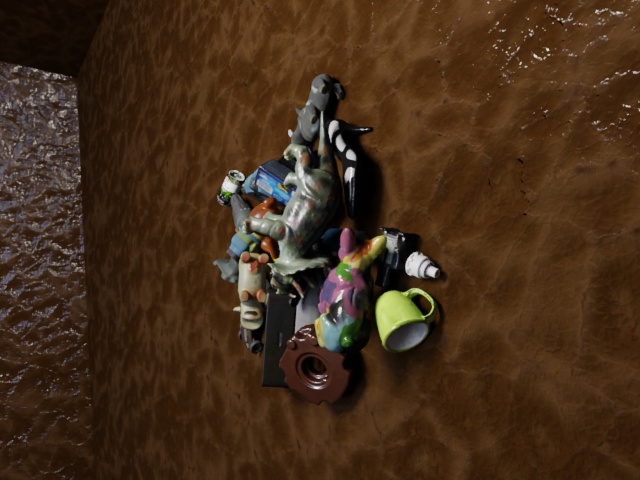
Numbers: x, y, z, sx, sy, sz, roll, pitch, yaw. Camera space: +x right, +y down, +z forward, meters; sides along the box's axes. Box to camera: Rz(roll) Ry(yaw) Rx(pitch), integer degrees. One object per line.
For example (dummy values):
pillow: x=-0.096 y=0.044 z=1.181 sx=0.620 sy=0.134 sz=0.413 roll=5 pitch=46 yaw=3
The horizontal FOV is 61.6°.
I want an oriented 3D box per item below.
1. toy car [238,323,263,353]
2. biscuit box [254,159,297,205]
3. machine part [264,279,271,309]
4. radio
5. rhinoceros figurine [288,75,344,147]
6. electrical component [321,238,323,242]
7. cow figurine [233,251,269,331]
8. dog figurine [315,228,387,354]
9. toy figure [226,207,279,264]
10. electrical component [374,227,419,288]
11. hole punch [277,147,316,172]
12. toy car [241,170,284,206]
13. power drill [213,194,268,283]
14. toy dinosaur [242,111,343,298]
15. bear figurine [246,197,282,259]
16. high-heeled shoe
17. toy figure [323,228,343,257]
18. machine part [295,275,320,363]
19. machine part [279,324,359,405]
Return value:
toy car: x=-0.196 y=0.222 z=1.477 sx=0.089 sy=0.053 sz=0.201 roll=33 pitch=126 yaw=46
biscuit box: x=-0.059 y=-0.114 z=1.273 sx=0.203 sy=0.063 sz=0.059 roll=35 pitch=132 yaw=16
machine part: x=-0.154 y=0.129 z=1.472 sx=0.139 sy=0.039 sz=0.084 roll=59 pitch=139 yaw=34
radio: x=-0.100 y=0.233 z=1.318 sx=0.131 sy=0.073 sz=0.229 roll=-166 pitch=81 yaw=-85
rhinoceros figurine: x=-0.017 y=-0.309 z=1.308 sx=0.112 sy=0.073 sz=0.190 roll=47 pitch=122 yaw=42
electrical component: x=-0.004 y=-0.004 z=1.277 sx=0.102 sy=0.045 sz=0.078 roll=30 pitch=100 yaw=51
cow figurine: x=-0.173 y=0.129 z=1.350 sx=0.127 sy=0.085 sz=0.194 roll=156 pitch=115 yaw=-78
dog figurine: x=0.063 y=0.087 z=1.041 sx=0.192 sy=0.108 sz=0.219 roll=-84 pitch=7 yaw=-59
toy figure: x=-0.170 y=-0.017 z=1.412 sx=0.082 sy=0.089 sz=0.180 roll=42 pitch=82 yaw=10
electrical component: x=0.148 y=0.037 z=1.079 sx=0.075 sy=0.048 sz=0.119 roll=15 pitch=99 yaw=52
hole punch: x=-0.051 y=-0.159 z=1.342 sx=0.142 sy=0.092 sz=0.116 roll=-36 pitch=88 yaw=41
toy car: x=-0.138 y=-0.154 z=1.439 sx=0.162 sy=0.109 sz=0.103 roll=4 pitch=67 yaw=64
power drill: x=-0.234 y=0.006 z=1.563 sx=0.207 sy=0.086 sz=0.232 roll=-57 pitch=48 yaw=21
toy dinosaur: x=-0.023 y=-0.068 z=1.132 sx=0.192 sy=0.131 sz=0.404 roll=28 pitch=92 yaw=16
bear figurine: x=-0.118 y=-0.031 z=1.300 sx=0.132 sy=0.195 sz=0.120 roll=32 pitch=85 yaw=46
high-heeled shoe: x=0.040 y=-0.161 z=1.193 sx=0.145 sy=0.086 sz=0.248 roll=-2 pitch=66 yaw=32
toy figure: x=0.070 y=0.014 z=1.176 sx=0.155 sy=0.058 sz=0.064 roll=25 pitch=112 yaw=46
machine part: x=-0.017 y=0.164 z=1.256 sx=0.079 sy=0.079 sz=0.243 roll=4 pitch=89 yaw=52
machine part: x=-0.005 y=0.277 z=1.184 sx=0.180 sy=0.056 sz=0.179 roll=8 pitch=110 yaw=22
